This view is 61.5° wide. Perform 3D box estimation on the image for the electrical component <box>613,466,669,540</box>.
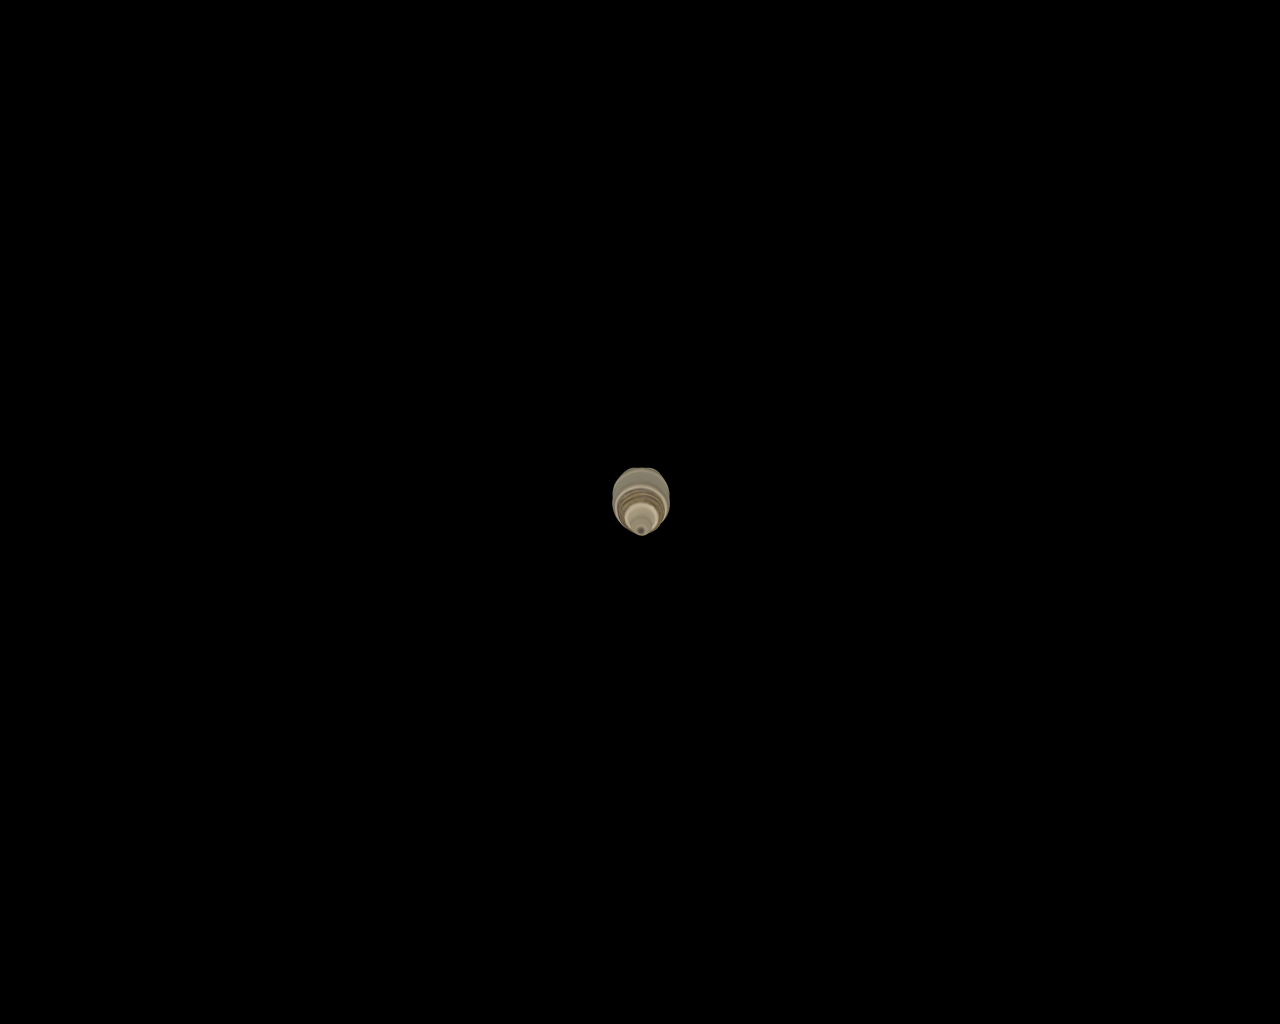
[{"bbox_3d":[0.001,-0.003,0.650,0.035,0.035,0.061,0,27,0],"label":"electrical component"}]
